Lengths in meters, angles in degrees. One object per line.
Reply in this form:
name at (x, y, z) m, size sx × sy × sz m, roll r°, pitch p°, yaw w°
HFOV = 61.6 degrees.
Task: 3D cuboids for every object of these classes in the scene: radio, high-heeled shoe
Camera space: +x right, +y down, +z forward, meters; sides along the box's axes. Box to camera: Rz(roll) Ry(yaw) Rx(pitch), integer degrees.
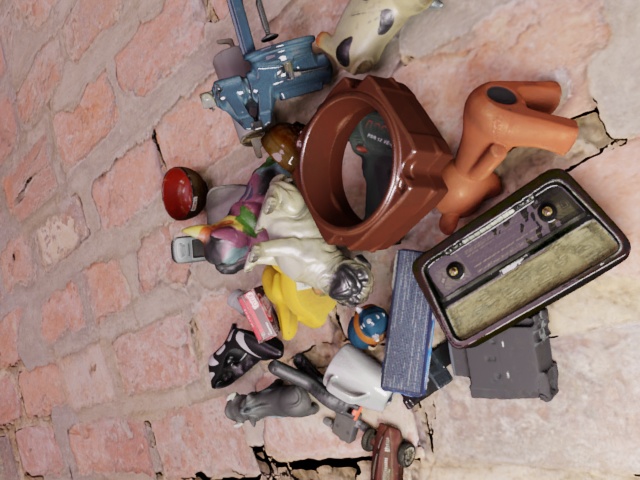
radio at (0.238, 0.025, 0.660) m, size 0.229 × 0.073 × 0.131 m, roll -36°, pitch 66°, yaw 18°
high-heeled shoe at (-0.151, 0.244, 1.037) m, size 0.249 × 0.086 × 0.145 m, roll 5°, pitch 78°, yaw 60°

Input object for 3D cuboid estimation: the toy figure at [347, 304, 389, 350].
toy figure at (0.074, 0.130, 0.821) m, size 0.064 × 0.058 × 0.154 m, roll 34°, pitch 161°, yaw 6°

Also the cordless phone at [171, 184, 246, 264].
cordless phone at (-0.199, -0.028, 0.996) m, size 0.089 × 0.184 × 0.146 m, roll 3°, pitch 98°, yaw 45°

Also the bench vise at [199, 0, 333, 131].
bench vise at (-0.103, -0.304, 0.860) m, size 0.224 × 0.129 × 0.240 m, roll -14°, pitch 106°, yaw 5°

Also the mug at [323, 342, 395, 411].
mug at (0.065, 0.228, 0.861) m, size 0.107 × 0.109 × 0.080 m, roll 26°, pitch 107°, yaw 21°

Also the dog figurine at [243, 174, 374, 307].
dog figurine at (-0.003, 0.000, 0.809) m, size 0.121 × 0.190 × 0.172 m, roll 161°, pitch 124°, yaw -79°

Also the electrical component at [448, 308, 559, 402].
electrical component at (0.243, 0.154, 0.727) m, size 0.134 × 0.058 × 0.114 m, roll -11°, pitch 86°, yaw 40°

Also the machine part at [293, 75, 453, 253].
machine part at (0.059, -0.100, 0.724) m, size 0.201 × 0.087 × 0.201 m, roll -46°, pitch 58°, yaw 37°

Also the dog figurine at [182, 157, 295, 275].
dog figurine at (-0.123, -0.045, 0.908) m, size 0.109 × 0.219 × 0.191 m, roll 10°, pitch 103°, yaw 36°

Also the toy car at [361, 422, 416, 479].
toy car at (0.107, 0.402, 0.880) m, size 0.089 × 0.053 × 0.202 m, roll 10°, pitch 103°, yaw 43°

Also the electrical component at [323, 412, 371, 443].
electrical component at (0.046, 0.321, 0.939) m, size 0.094 × 0.021 × 0.063 m, roll 23°, pitch 110°, yaw 35°

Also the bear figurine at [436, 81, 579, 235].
bear figurine at (0.221, -0.099, 0.691) m, size 0.120 × 0.132 × 0.195 m, roll -85°, pitch 1°, yaw -45°

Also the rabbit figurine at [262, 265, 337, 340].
rabbit figurine at (-0.039, 0.085, 0.942) m, size 0.173 × 0.122 × 0.162 m, roll 1°, pitch 106°, yaw 54°

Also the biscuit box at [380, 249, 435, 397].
biscuit box at (0.132, 0.118, 0.770) m, size 0.063 × 0.059 × 0.202 m, roll 6°, pitch 82°, yaw 20°

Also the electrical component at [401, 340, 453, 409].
electrical component at (0.161, 0.193, 0.808) m, size 0.119 × 0.048 × 0.075 m, roll -45°, pitch 68°, yaw 37°

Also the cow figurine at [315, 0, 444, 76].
cow figurine at (0.090, -0.327, 0.777) m, size 0.195 × 0.085 × 0.127 m, roll -52°, pitch 57°, yaw 29°

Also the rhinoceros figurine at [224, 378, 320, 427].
rhinoceros figurine at (-0.092, 0.306, 0.998) m, size 0.190 × 0.112 × 0.073 m, roll -17°, pitch 87°, yaw 32°

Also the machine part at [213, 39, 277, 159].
machine part at (-0.134, -0.261, 0.981) m, size 0.079 × 0.079 × 0.243 m, roll -28°, pitch 76°, yaw 39°

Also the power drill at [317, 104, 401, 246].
power drill at (0.074, -0.102, 0.832) m, size 0.232 × 0.086 × 0.207 m, roll 17°, pitch 100°, yaw 38°
